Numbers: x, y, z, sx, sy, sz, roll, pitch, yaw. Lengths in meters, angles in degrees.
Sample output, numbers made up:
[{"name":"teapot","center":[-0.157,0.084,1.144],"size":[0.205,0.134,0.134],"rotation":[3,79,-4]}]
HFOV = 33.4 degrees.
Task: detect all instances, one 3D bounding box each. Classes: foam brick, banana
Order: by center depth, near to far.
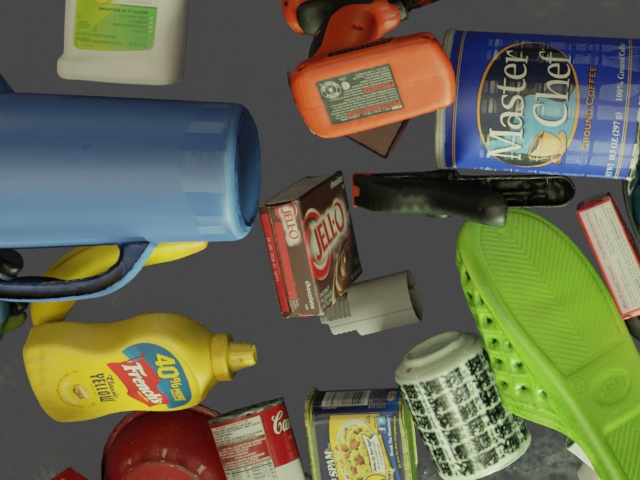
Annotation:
[{"name":"foam brick","center":[0.032,-0.107,0.827],"size":[0.078,0.053,0.051],"rotation":[30,109,4]},{"name":"banana","center":[-0.188,0.029,0.924],"size":[0.198,0.037,0.069],"rotation":[-35,125,21]}]

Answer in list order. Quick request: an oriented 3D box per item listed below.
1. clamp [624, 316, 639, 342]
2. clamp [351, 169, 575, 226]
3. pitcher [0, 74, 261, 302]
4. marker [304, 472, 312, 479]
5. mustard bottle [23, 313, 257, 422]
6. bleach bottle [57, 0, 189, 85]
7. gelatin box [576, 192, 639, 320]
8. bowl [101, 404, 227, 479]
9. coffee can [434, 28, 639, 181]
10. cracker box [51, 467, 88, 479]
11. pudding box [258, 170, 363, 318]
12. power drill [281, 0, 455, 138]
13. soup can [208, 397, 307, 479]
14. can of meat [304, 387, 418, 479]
[{"name":"clamp","center":[0.349,0.117,0.825],"size":[0.165,0.036,0.210],"rotation":[-24,95,18]},{"name":"clamp","center":[0.103,-0.036,0.812],"size":[0.172,0.120,0.039],"rotation":[11,101,45]},{"name":"pitcher","center":[-0.175,-0.044,0.851],"size":[0.243,0.145,0.149],"rotation":[1,128,9]},{"name":"marker","center":[0.026,0.253,0.943],"size":[0.121,0.020,0.020],"rotation":[43,109,-1]},{"name":"mustard bottle","center":[-0.149,0.107,0.915],"size":[0.192,0.058,0.096],"rotation":[-7,125,9]},{"name":"bleach bottle","center":[-0.150,-0.250,0.825],"size":[0.102,0.068,0.251],"rotation":[5,104,6]},{"name":"gelatin box","center":[0.222,0.010,0.799],"size":[0.030,0.073,0.089],"rotation":[-24,89,16]},{"name":"bowl","center":[-0.130,0.227,0.952],"size":[0.162,0.055,0.162],"rotation":[3,105,12]},{"name":"coffee can","center":[0.159,-0.099,0.775],"size":[0.140,0.102,0.103],"rotation":[5,106,11]},{"name":"cracker box","center":[-0.189,0.330,0.940],"size":[0.164,0.072,0.214],"rotation":[27,126,23]},{"name":"pudding box","center":[-0.005,0.001,0.832],"size":[0.039,0.113,0.090],"rotation":[-7,103,18]},{"name":"power drill","center":[0.055,-0.154,0.744],"size":[0.185,0.187,0.057],"rotation":[-15,125,17]},{"name":"soup can","center":[-0.049,0.192,0.904],"size":[0.069,0.068,0.102],"rotation":[-18,85,16]},{"name":"can of meat","center":[0.037,0.175,0.900],"size":[0.084,0.057,0.102],"rotation":[-4,103,12]}]
